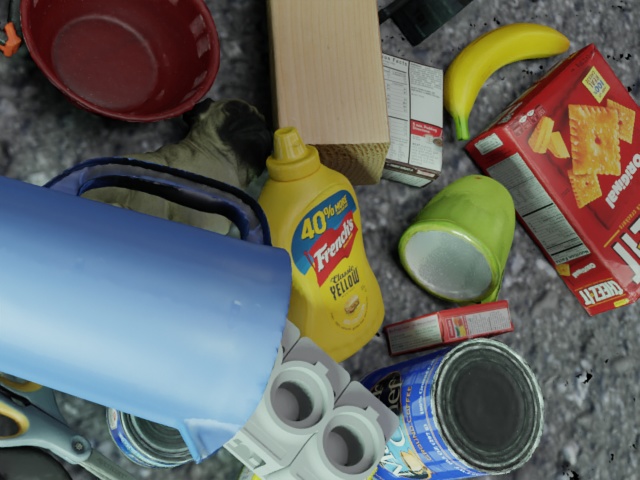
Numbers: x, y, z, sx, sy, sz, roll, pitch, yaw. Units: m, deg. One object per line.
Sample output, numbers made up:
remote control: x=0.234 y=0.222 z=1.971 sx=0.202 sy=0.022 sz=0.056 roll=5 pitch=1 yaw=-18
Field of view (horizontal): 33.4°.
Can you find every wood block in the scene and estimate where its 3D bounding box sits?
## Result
wood block: x=0.002 y=-0.156 z=0.906 sx=0.090 sy=0.090 sz=0.206 roll=-3 pitch=70 yaw=-5

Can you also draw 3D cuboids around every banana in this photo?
banana: x=0.177 y=-0.174 z=1.059 sx=0.197 sy=0.037 sz=0.069 roll=-40 pitch=113 yaw=-30

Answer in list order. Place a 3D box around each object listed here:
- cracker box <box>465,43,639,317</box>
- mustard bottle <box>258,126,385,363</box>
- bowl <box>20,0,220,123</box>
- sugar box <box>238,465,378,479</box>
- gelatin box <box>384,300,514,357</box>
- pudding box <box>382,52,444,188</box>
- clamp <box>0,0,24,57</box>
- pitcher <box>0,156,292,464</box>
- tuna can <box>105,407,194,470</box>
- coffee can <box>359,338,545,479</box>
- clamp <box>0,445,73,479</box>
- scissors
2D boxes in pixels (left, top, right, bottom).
cracker box: x=0.268 y=-0.061 z=1.048 sx=0.164 sy=0.072 sz=0.213 roll=-41 pitch=96 yaw=-31
mustard bottle: x=-0.005 y=0.001 z=0.843 sx=0.096 sy=0.058 sz=0.191 roll=-35 pitch=122 yaw=-36
bowl: x=-0.164 y=-0.155 z=0.853 sx=0.161 sy=0.055 sz=0.162 roll=12 pitch=63 yaw=-24
sugar box: x=-0.032 y=0.228 z=0.815 sx=0.093 sy=0.048 sz=0.176 roll=35 pitch=64 yaw=-12
gelatin box: x=0.109 y=0.077 z=0.910 sx=0.073 sy=0.089 sz=0.030 roll=-6 pitch=80 yaw=-29
pudding box: x=0.067 y=-0.113 z=0.978 sx=0.089 sy=0.039 sz=0.113 roll=11 pitch=67 yaw=-23
clamp: x=-0.263 y=-0.232 z=0.837 sx=0.120 sy=0.039 sz=0.171 roll=-31 pitch=95 yaw=-15
pitcher: x=-0.146 y=0.025 z=0.668 sx=0.242 sy=0.149 sz=0.145 roll=19 pitch=107 yaw=-14
tuna can: x=-0.116 y=0.129 z=0.808 sx=0.086 sy=0.034 sz=0.086 roll=8 pitch=71 yaw=-25
coffee can: x=0.095 y=0.141 z=0.853 sx=0.102 sy=0.141 sz=0.103 roll=8 pitch=71 yaw=-25
clamp: x=-0.243 y=0.179 z=0.720 sx=0.210 sy=0.036 sz=0.164 roll=37 pitch=53 yaw=-15
scissors: x=-0.178 y=0.130 z=0.766 sx=0.201 sy=0.016 sz=0.096 roll=27 pitch=45 yaw=-26
